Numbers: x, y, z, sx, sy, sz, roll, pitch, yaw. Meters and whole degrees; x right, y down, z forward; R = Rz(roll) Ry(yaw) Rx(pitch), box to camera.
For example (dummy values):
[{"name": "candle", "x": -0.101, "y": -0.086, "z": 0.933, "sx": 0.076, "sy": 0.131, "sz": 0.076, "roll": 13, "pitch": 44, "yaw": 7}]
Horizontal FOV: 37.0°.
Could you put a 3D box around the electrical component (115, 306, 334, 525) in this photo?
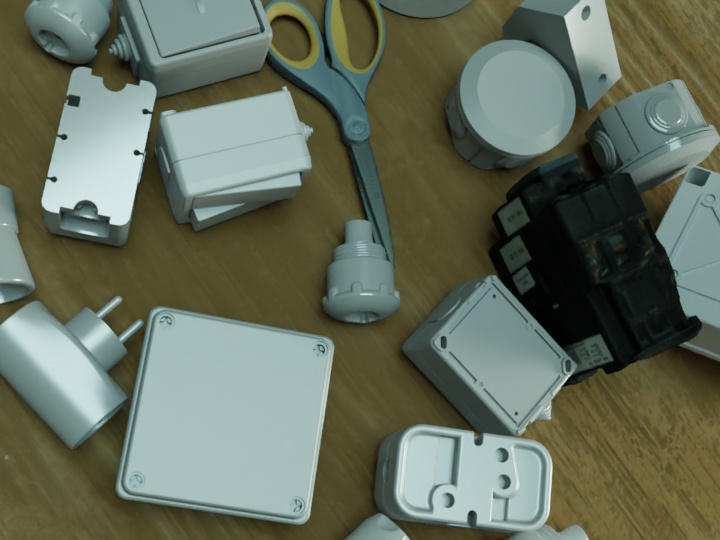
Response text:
[{"name": "electrical component", "x": -0.078, "y": 0.086, "z": 0.624, "sx": 0.109, "sy": 0.056, "sz": 0.108, "roll": 11, "pitch": 74, "yaw": -11}]

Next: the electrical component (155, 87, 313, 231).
[{"name": "electrical component", "x": -0.072, "y": -0.067, "z": 0.661, "sx": 0.096, "sy": 0.062, "sz": 0.061, "roll": -15, "pitch": 81, "yaw": -17}]

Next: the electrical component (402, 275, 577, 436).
[{"name": "electrical component", "x": 0.082, "y": 0.059, "z": 0.672, "sx": 0.096, "sy": 0.061, "sz": 0.061, "roll": 47, "pitch": 70, "yaw": -8}]

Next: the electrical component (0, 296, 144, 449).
[{"name": "electrical component", "x": -0.162, "y": 0.048, "z": 0.620, "sx": 0.079, "sy": 0.043, "sz": 0.077, "roll": -43, "pitch": 89, "yaw": -19}]

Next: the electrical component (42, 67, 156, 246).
[{"name": "electrical component", "x": -0.155, "y": -0.065, "z": 0.643, "sx": 0.050, "sy": 0.056, "sz": 0.089, "roll": 12, "pitch": 74, "yaw": -11}]

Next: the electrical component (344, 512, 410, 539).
[{"name": "electrical component", "x": 0.002, "y": 0.176, "z": 0.629, "sx": 0.062, "sy": 0.043, "sz": 0.043, "roll": -40, "pitch": 88, "yaw": -18}]

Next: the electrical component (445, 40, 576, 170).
[{"name": "electrical component", "x": 0.099, "y": -0.108, "z": 0.719, "sx": 0.080, "sy": 0.051, "sz": 0.080, "roll": 3, "pitch": 76, "yaw": -13}]

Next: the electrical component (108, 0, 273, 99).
[{"name": "electrical component", "x": -0.110, "y": -0.152, "z": 0.673, "sx": 0.096, "sy": 0.061, "sz": 0.061, "roll": -19, "pitch": 82, "yaw": -17}]

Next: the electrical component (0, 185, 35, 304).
[{"name": "electrical component", "x": -0.216, "y": -0.017, "z": 0.625, "sx": 0.044, "sy": 0.044, "sz": 0.065, "roll": -9, "pitch": 74, "yaw": -16}]

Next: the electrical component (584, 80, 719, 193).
[{"name": "electrical component", "x": 0.195, "y": -0.087, "z": 0.724, "sx": 0.080, "sy": 0.080, "sz": 0.051, "roll": -20, "pitch": 77, "yaw": -18}]

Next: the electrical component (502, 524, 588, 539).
[{"name": "electrical component", "x": 0.110, "y": 0.177, "z": 0.656, "sx": 0.062, "sy": 0.043, "sz": 0.043, "roll": -23, "pitch": 83, "yaw": -19}]

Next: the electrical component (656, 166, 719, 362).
[{"name": "electrical component", "x": 0.245, "y": 0.002, "z": 0.704, "sx": 0.109, "sy": 0.056, "sz": 0.108, "roll": 23, "pitch": 70, "yaw": 24}]

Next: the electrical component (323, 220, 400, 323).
[{"name": "electrical component", "x": 0.000, "y": 0.000, "z": 0.673, "sx": 0.048, "sy": 0.048, "sz": 0.062, "roll": 2, "pitch": 69, "yaw": -13}]

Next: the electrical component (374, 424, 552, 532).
[{"name": "electrical component", "x": 0.060, "y": 0.126, "z": 0.647, "sx": 0.095, "sy": 0.059, "sz": 0.053, "roll": 10, "pitch": 74, "yaw": -12}]

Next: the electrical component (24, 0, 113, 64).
[{"name": "electrical component", "x": -0.175, "y": -0.163, "z": 0.669, "sx": 0.048, "sy": 0.048, "sz": 0.062, "roll": 29, "pitch": 64, "yaw": -6}]

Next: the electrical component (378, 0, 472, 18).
[{"name": "electrical component", "x": 0.047, "y": -0.234, "z": 0.732, "sx": 0.108, "sy": 0.060, "sz": 0.108, "roll": 3, "pitch": 75, "yaw": -13}]
